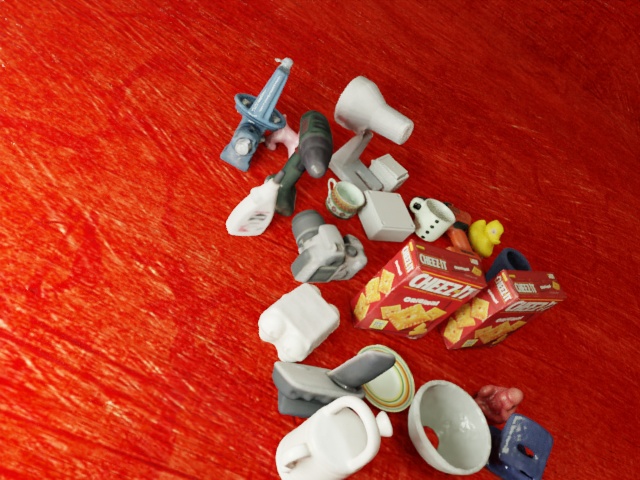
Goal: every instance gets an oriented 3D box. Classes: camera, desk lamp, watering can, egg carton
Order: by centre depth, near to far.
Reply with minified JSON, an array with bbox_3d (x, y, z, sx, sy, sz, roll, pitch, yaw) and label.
[{"bbox_3d":[0.028,0.287,0.826,0.101,0.193,0.173,49,42,11],"label":"watering can"},{"bbox_3d":[-0.035,0.142,1.001,0.107,0.069,0.151,46,41,6],"label":"egg carton"},{"bbox_3d":[0.010,0.004,1.132,0.144,0.100,0.136,1,54,-36],"label":"camera"},{"bbox_3d":[0.109,-0.241,1.335,0.203,0.213,0.118,48,41,8],"label":"desk lamp"}]

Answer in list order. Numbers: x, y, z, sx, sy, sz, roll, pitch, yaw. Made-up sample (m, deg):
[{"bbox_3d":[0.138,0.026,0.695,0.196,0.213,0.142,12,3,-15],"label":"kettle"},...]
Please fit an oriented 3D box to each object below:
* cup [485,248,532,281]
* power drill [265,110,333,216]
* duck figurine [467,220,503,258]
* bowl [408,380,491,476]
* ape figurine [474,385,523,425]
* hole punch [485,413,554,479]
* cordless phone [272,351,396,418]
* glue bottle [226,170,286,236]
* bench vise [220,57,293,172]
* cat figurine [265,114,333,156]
[{"bbox_3d":[0.447,0.087,1.391,0.091,0.094,0.118,40,41,0],"label":"cup"},{"bbox_3d":[-0.039,-0.148,1.147,0.076,0.208,0.229,23,44,-19],"label":"power drill"},{"bbox_3d":[0.435,-0.017,1.480,0.078,0.086,0.104,18,46,-24],"label":"duck figurine"},{"bbox_3d":[0.215,0.339,1.012,0.168,0.074,0.167,21,45,-21],"label":"bowl"},{"bbox_3d":[0.359,0.317,1.125,0.076,0.092,0.077,8,50,-31],"label":"ape figurine"},{"bbox_3d":[0.374,0.395,1.069,0.109,0.091,0.101,33,41,-9],"label":"hole punch"},{"bbox_3d":[0.021,0.207,0.898,0.148,0.184,0.094,14,47,-27],"label":"cordless phone"},{"bbox_3d":[-0.107,-0.070,1.055,0.078,0.173,0.037,-4,57,-39],"label":"glue bottle"},{"bbox_3d":[-0.113,-0.255,1.176,0.122,0.219,0.207,15,47,-26],"label":"bench vise"},{"bbox_3d":[-0.042,-0.236,1.290,0.128,0.117,0.067,30,42,-12],"label":"cat figurine"}]
